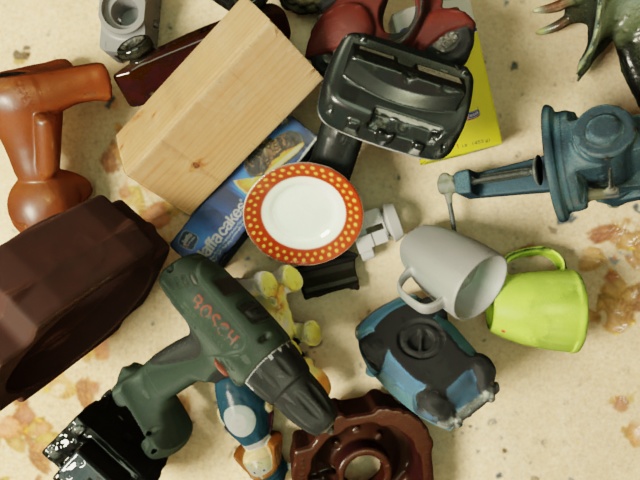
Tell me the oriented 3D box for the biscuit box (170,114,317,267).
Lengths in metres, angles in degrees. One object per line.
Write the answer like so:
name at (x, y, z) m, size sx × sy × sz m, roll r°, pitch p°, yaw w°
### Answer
biscuit box at (-0.084, -0.053, 0.620) m, size 0.059 × 0.063 × 0.202 m, roll 38°, pitch 91°, yaw 0°

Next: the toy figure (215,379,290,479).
toy figure at (-0.079, 0.227, 0.633) m, size 0.064 × 0.058 × 0.154 m, roll -17°, pitch 94°, yaw 39°

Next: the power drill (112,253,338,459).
power drill at (-0.115, 0.146, 0.561) m, size 0.207 × 0.086 × 0.232 m, roll -44°, pitch 77°, yaw 30°

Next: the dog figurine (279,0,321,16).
dog figurine at (0.014, -0.367, 0.606) m, size 0.172 × 0.121 × 0.190 m, roll -18°, pitch 106°, yaw 3°

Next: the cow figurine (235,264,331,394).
cow figurine at (-0.051, 0.116, 0.617) m, size 0.098 × 0.068 × 0.167 m, roll -18°, pitch 92°, yaw 41°

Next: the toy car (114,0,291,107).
toy car at (-0.130, -0.210, 0.605) m, size 0.202 × 0.053 × 0.089 m, roll -24°, pitch 136°, yaw -3°

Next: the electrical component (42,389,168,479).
electrical component at (-0.230, 0.235, 0.591) m, size 0.115 × 0.134 × 0.058 m, roll 42°, pitch 91°, yaw -4°

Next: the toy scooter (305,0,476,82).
toy scooter at (0.070, -0.243, 0.573) m, size 0.184 × 0.075 × 0.135 m, roll -2°, pitch 97°, yaw 17°

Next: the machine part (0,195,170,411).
machine part at (-0.262, 0.060, 0.537) m, size 0.087 × 0.201 × 0.201 m, roll 45°, pitch 46°, yaw 5°

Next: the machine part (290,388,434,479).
machine part at (0.048, 0.263, 0.623) m, size 0.179 × 0.056 × 0.179 m, roll -1°, pitch 97°, yaw -9°

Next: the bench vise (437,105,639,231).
bench vise at (0.254, -0.074, 0.586) m, size 0.241 × 0.223 × 0.128 m, roll -8°, pitch 87°, yaw 30°

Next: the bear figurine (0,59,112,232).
bear figurine at (-0.295, -0.092, 0.603) m, size 0.132 × 0.120 × 0.195 m, roll -32°, pitch 125°, yaw -39°

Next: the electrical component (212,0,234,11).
electrical component at (-0.127, -0.323, 0.621) m, size 0.119 × 0.048 × 0.075 m, roll 38°, pitch 90°, yaw -3°

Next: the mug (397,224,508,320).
mug at (0.132, 0.035, 0.599) m, size 0.109 × 0.107 × 0.080 m, roll -34°, pitch 132°, yaw -14°

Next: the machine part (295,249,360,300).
machine part at (-0.001, -0.002, 0.635) m, size 0.084 × 0.039 × 0.138 m, roll -11°, pitch 93°, yaw 5°

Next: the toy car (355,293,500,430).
toy car at (0.120, 0.145, 0.604) m, size 0.109 × 0.102 × 0.162 m, roll -33°, pitch 50°, yaw -17°

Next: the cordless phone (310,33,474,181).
cordless phone at (0.061, -0.103, 0.553) m, size 0.147 × 0.089 × 0.184 m, roll 18°, pitch 126°, yaw -3°

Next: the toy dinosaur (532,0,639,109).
toy dinosaur at (0.414, -0.184, 0.600) m, size 0.192 × 0.131 × 0.404 m, roll -43°, pitch 96°, yaw 13°
